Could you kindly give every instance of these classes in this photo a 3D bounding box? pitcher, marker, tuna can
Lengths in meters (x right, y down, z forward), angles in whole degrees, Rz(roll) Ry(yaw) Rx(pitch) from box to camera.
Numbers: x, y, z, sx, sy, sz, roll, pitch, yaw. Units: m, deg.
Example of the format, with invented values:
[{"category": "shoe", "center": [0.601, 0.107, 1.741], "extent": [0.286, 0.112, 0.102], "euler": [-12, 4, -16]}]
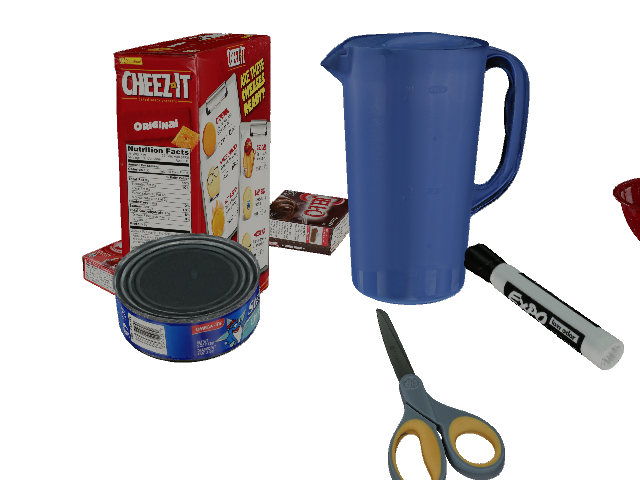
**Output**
[{"category": "pitcher", "center": [0.094, -0.069, 0.987], "extent": [0.149, 0.243, 0.144], "euler": [14, 22, 39]}, {"category": "marker", "center": [0.125, 0.035, 0.620], "extent": [0.020, 0.020, 0.121], "euler": [0, 28, -38]}, {"category": "tuna can", "center": [-0.078, 0.033, 0.628], "extent": [0.086, 0.034, 0.086], "euler": [0, 34, 0]}]

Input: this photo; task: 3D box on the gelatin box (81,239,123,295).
[{"category": "gelatin box", "center": [-0.177, 0.029, 1.047], "extent": [0.089, 0.030, 0.073], "euler": [23, 31, 29]}]

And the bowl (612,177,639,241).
[{"category": "bowl", "center": [0.363, -0.017, 1.028], "extent": [0.162, 0.055, 0.162], "euler": [0, 19, 0]}]

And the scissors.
[{"category": "scissors", "center": [0.091, 0.121, 0.840], "extent": [0.096, 0.016, 0.201], "euler": [-2, 40, 5]}]

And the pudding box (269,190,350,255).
[{"category": "pudding box", "center": [-0.015, -0.022, 1.242], "extent": [0.090, 0.039, 0.113], "euler": [8, 23, 13]}]

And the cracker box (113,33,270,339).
[{"category": "cracker box", "center": [-0.093, -0.044, 0.813], "extent": [0.072, 0.214, 0.164], "euler": [4, 16, 14]}]
